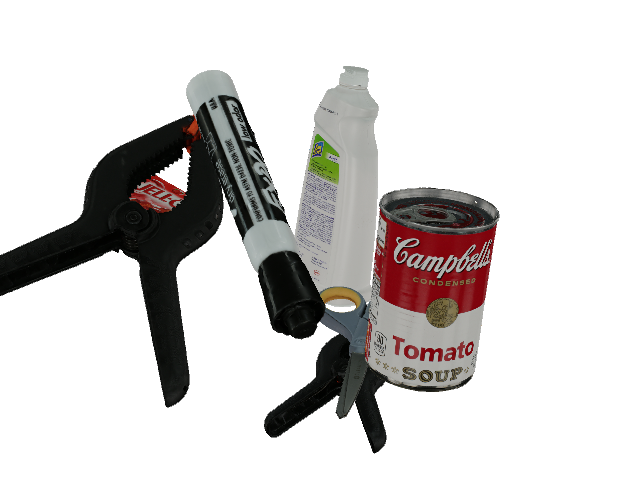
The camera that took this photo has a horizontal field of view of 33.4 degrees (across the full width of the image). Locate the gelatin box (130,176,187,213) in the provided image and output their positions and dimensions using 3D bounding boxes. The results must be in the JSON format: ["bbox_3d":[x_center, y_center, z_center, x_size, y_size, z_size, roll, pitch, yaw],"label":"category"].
[{"bbox_3d":[-0.162,-0.029,1.052,0.089,0.030,0.073,30,35,31],"label":"gelatin box"}]

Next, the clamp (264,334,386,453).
[{"bbox_3d":[0.034,0.142,1.047,0.120,0.039,0.171,15,46,25],"label":"clamp"}]

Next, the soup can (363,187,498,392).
[{"bbox_3d":[0.063,0.028,0.621,0.068,0.102,0.068,4,21,-2],"label":"soup can"}]

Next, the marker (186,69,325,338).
[{"bbox_3d":[-0.024,-0.015,0.379,0.020,0.121,0.020,-15,-38,-12],"label":"marker"}]

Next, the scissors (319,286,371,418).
[{"bbox_3d":[0.017,0.077,0.820,0.096,0.016,0.201,10,25,24],"label":"scissors"}]

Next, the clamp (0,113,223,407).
[{"bbox_3d":[-0.117,0.003,0.707,0.164,0.209,0.036,30,-31,9],"label":"clamp"}]

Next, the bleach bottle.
[{"bbox_3d":[0.025,-0.062,1.164,0.067,0.251,0.103,-7,23,-39],"label":"bleach bottle"}]
